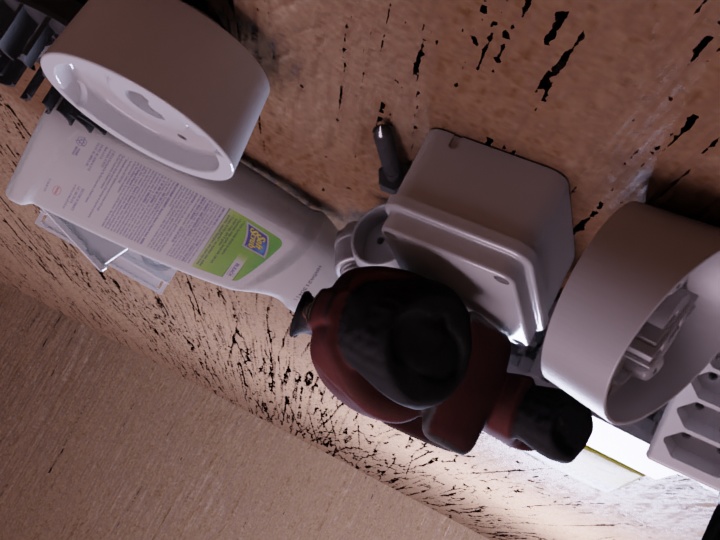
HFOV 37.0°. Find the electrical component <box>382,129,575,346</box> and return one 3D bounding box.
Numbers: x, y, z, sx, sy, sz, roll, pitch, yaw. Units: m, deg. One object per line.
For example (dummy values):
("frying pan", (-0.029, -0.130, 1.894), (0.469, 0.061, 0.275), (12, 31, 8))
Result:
("electrical component", (0.063, -0.013, 0.553), (0.078, 0.057, 0.113), (23, 165, 21))

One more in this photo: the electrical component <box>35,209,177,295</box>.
("electrical component", (-0.202, -0.045, 0.921), (0.121, 0.078, 0.063), (31, -165, -11))

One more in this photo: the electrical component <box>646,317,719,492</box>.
("electrical component", (0.190, 0.058, 0.552), (0.047, 0.083, 0.076), (24, -156, 17))

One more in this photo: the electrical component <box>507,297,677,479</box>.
("electrical component", (0.142, 0.067, 0.679), (0.150, 0.061, 0.089), (26, 166, 6))

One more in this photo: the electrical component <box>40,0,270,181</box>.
("electrical component", (-0.097, -0.099, 0.540), (0.108, 0.060, 0.108), (26, 166, 7))

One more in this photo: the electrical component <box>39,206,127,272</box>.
("electrical component", (-0.208, -0.060, 0.826), (0.099, 0.048, 0.099), (53, -175, -31))

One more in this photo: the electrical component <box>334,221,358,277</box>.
("electrical component", (0.000, 0.000, 0.706), (0.035, 0.061, 0.035), (1, 147, 1))

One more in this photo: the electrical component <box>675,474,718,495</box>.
("electrical component", (0.238, 0.126, 0.754), (0.081, 0.042, 0.064), (38, 167, -33))

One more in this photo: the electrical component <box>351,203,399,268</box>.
("electrical component", (0.044, 0.000, 0.664), (0.079, 0.044, 0.077), (18, 163, 35))

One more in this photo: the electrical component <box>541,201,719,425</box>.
("electrical component", (0.127, 0.020, 0.475), (0.064, 0.099, 0.099), (29, 168, 26))
